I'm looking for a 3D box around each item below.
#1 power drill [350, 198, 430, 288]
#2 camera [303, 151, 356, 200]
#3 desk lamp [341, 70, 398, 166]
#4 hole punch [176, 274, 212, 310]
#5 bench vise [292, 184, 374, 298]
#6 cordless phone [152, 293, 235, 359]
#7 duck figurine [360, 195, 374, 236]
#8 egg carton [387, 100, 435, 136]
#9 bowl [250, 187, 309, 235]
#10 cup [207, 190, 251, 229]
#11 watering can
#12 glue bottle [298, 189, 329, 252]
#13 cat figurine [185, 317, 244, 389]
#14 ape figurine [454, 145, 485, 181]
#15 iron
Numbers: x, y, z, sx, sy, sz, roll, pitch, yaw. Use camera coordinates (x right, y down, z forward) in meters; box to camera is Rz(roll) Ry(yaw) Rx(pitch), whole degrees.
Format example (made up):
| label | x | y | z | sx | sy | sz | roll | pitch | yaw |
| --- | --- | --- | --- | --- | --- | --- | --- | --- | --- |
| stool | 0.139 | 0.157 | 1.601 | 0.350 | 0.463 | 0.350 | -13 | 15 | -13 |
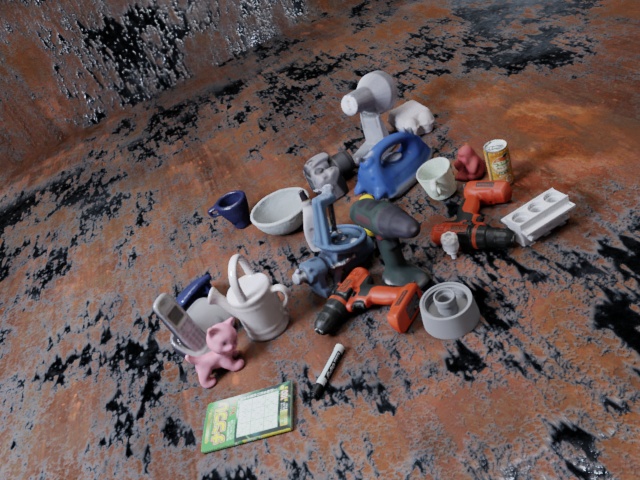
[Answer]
| label | x | y | z | sx | sy | sz | roll | pitch | yaw |
| --- | --- | --- | --- | --- | --- | --- | --- | --- | --- |
| power drill | 0.149 | 0.007 | 1.155 | 0.076 | 0.209 | 0.228 | -34 | 35 | -14 |
| camera | 0.034 | -0.195 | 1.597 | 0.137 | 0.101 | 0.142 | -33 | 35 | -11 |
| desk lamp | 0.143 | -0.350 | 1.636 | 0.117 | 0.214 | 0.203 | 7 | 45 | 38 |
| hole punch | -0.304 | 0.136 | 1.368 | 0.100 | 0.091 | 0.109 | 10 | 47 | 40 |
| bench vise | 0.021 | 0.005 | 1.227 | 0.121 | 0.220 | 0.208 | 3 | 43 | 35 |
| cordless phone | -0.274 | 0.163 | 1.229 | 0.094 | 0.185 | 0.148 | -4 | 39 | 28 |
| duck figurine | 0.123 | -0.067 | 1.381 | 0.077 | 0.086 | 0.104 | -24 | 34 | 2 |
| egg carton | 0.269 | -0.356 | 1.695 | 0.107 | 0.070 | 0.150 | -29 | 34 | -6 |
| bowl | -0.095 | -0.064 | 1.524 | 0.167 | 0.075 | 0.167 | -16 | 35 | 12 |
| cup | -0.247 | -0.073 | 1.612 | 0.117 | 0.095 | 0.091 | -24 | 34 | 1 |
| watering can | -0.152 | 0.117 | 1.207 | 0.173 | 0.194 | 0.100 | -24 | 34 | 1 |
| glue bottle | -0.013 | -0.049 | 1.364 | 0.078 | 0.173 | 0.037 | -13 | 36 | 18 |
| cat figurine | -0.214 | 0.222 | 1.172 | 0.128 | 0.118 | 0.067 | -32 | 35 | -11 |
| ape figurine | 0.360 | -0.190 | 1.394 | 0.076 | 0.092 | 0.077 | -18 | 35 | 9 |
| iron | 0.194 | -0.217 | 1.489 | 0.259 | 0.142 | 0.118 | -41 | 37 | -23 |
